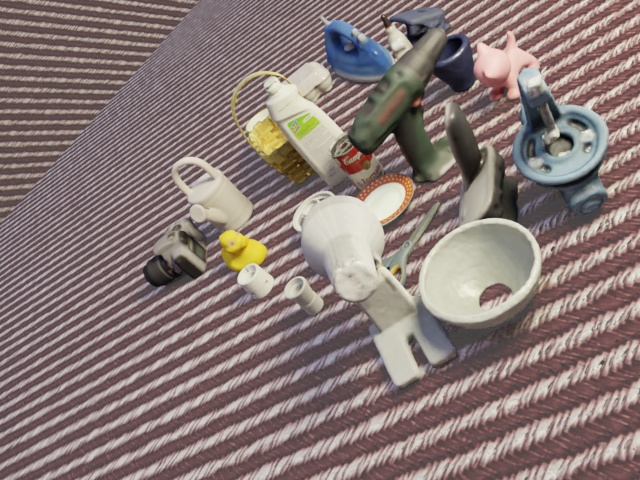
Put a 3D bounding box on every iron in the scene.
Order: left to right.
[{"bbox_3d":[0.086,-0.469,1.376,0.118,0.142,0.257,-44,36,-1],"label":"iron"}]

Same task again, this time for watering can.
[{"bbox_3d":[-0.245,-0.104,1.270,0.101,0.195,0.172,-38,36,6],"label":"watering can"}]

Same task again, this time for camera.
[{"bbox_3d":[-0.337,0.032,1.298,0.136,0.101,0.143,-33,37,14],"label":"camera"}]

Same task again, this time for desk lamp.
[{"bbox_3d":[0.071,0.060,0.785,0.118,0.214,0.203,-36,36,9],"label":"desk lamp"}]

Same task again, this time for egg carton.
[{"bbox_3d":[-0.042,-0.394,1.483,0.150,0.070,0.107,-38,36,6],"label":"egg carton"}]

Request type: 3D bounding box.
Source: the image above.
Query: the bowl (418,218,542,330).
[{"bbox_3d":[0.221,0.057,0.766,0.167,0.075,0.167,-25,39,23],"label":"bowl"}]

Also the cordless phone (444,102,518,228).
[{"bbox_3d":[0.215,-0.097,0.834,0.094,0.186,0.147,-18,42,30],"label":"cordless phone"}]

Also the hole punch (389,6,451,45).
[{"bbox_3d":[0.229,-0.506,1.322,0.101,0.091,0.108,-45,36,-3],"label":"hole punch"}]

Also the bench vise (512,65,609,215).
[{"bbox_3d":[0.299,-0.157,0.786,0.121,0.220,0.207,-39,36,6],"label":"bench vise"}]

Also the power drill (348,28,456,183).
[{"bbox_3d":[0.165,-0.209,0.977,0.229,0.209,0.075,-44,36,-1],"label":"power drill"}]

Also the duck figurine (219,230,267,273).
[{"bbox_3d":[-0.171,0.015,1.171,0.104,0.086,0.077,-6,49,40],"label":"duck figurine"}]

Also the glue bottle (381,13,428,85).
[{"bbox_3d":[0.172,-0.398,1.195,0.037,0.174,0.078,-25,39,23],"label":"glue bottle"}]

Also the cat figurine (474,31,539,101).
[{"bbox_3d":[0.319,-0.312,1.014,0.067,0.118,0.128,14,64,49],"label":"cat figurine"}]

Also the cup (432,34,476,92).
[{"bbox_3d":[0.251,-0.331,1.119,0.117,0.095,0.091,-20,42,29],"label":"cup"}]
